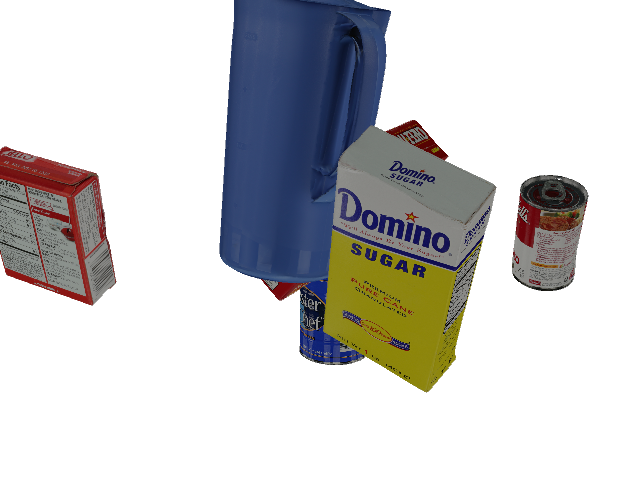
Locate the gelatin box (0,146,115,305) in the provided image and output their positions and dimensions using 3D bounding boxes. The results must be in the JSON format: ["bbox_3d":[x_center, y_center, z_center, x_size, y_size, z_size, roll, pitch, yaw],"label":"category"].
[{"bbox_3d":[-0.171,-0.010,0.676,0.073,0.089,0.030,16,40,23],"label":"gelatin box"}]

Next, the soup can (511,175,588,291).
[{"bbox_3d":[0.236,-0.007,1.104,0.068,0.102,0.068,0,34,0],"label":"soup can"}]

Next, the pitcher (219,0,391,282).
[{"bbox_3d":[-0.016,-0.089,0.911,0.145,0.243,0.149,10,14,10],"label":"pitcher"}]

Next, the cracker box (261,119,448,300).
[{"bbox_3d":[0.030,-0.038,1.261,0.214,0.072,0.163,-47,-9,34],"label":"cracker box"}]

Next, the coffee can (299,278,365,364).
[{"bbox_3d":[0.021,0.093,1.525,0.103,0.140,0.103,0,20,0],"label":"coffee can"}]

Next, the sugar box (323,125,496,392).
[{"bbox_3d":[0.053,0.017,0.703,0.093,0.176,0.048,28,55,21],"label":"sugar box"}]
